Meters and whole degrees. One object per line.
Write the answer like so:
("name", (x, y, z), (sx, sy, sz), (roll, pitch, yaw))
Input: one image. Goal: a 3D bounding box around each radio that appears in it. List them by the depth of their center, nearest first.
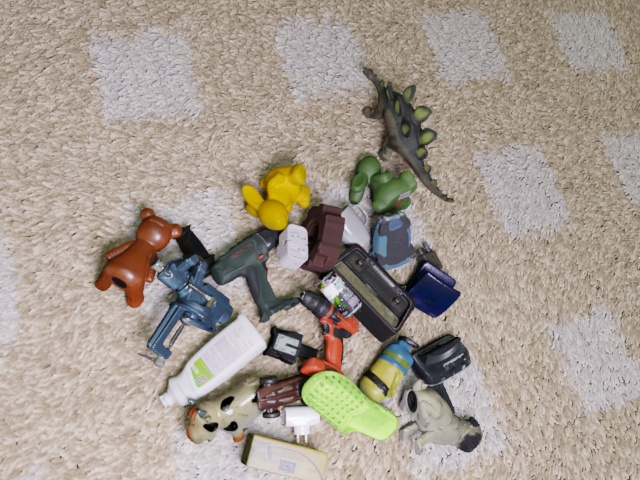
("radio", (0.121, 0.126, 1.329), (0.229, 0.073, 0.131), (47, 47, 3))

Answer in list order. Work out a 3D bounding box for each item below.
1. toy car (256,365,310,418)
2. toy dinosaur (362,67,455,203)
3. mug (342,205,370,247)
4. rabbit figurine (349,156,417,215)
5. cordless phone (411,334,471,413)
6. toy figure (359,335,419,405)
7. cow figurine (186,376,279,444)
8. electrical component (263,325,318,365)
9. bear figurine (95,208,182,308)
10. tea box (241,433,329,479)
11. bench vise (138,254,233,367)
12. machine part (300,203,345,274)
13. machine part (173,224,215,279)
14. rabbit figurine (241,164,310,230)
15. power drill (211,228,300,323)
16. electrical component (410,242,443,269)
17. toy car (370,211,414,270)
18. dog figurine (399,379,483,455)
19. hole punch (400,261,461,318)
("toy car", (-0.065, 0.331, 1.185), (0.202, 0.053, 0.089), (4, 82, -56))
("toy dinosaur", (0.229, -0.284, 1.450), (0.105, 0.198, 0.471), (-22, 77, -18))
("mug", (0.084, -0.033, 1.393), (0.109, 0.081, 0.107), (-44, 99, -30))
("rabbit figurine", (0.150, -0.147, 1.445), (0.159, 0.121, 0.170), (-29, 63, -15))
("cordless phone", (0.319, 0.341, 1.337), (0.146, 0.089, 0.184), (-22, 90, -22))
("toy figure", (0.164, 0.310, 1.294), (0.089, 0.082, 0.180), (28, 73, 15))
("cow figurine", (-0.197, 0.364, 1.151), (0.195, 0.086, 0.127), (-32, 117, -22))
("electrical component", (-0.067, 0.253, 1.265), (0.119, 0.047, 0.075), (18, 68, -10))
("bear figurine", (-0.410, 0.033, 1.226), (0.120, 0.132, 0.196), (28, 49, -6))
("tea box", (-0.078, 0.471, 1.163), (0.170, 0.098, 0.068), (19, 68, -10))
("bench vise", (-0.306, 0.155, 1.170), (0.223, 0.129, 0.240), (50, 57, -38))
("machine part", (-0.003, -0.004, 1.301), (0.056, 0.179, 0.179), (15, 68, -22))
("machine part", (-0.301, 0.032, 1.282), (0.084, 0.039, 0.139), (-28, 82, -17))
("rabbit figurine", (-0.111, -0.100, 1.321), (0.162, 0.121, 0.173), (6, 53, 5))
("power drill", (-0.128, 0.080, 1.289), (0.232, 0.086, 0.207), (-27, 85, -32))
("electrical component", (0.282, 0.062, 1.432), (0.078, 0.045, 0.102), (-22, 80, -50))
("toy car", (0.174, -0.009, 1.387), (0.109, 0.161, 0.103), (-20, 34, -16))
("dog figurine", (0.297, 0.412, 1.269), (0.190, 0.121, 0.172), (1, 106, -19))
("hole punch", (0.282, 0.132, 1.362), (0.142, 0.092, 0.115), (32, 102, -7))
